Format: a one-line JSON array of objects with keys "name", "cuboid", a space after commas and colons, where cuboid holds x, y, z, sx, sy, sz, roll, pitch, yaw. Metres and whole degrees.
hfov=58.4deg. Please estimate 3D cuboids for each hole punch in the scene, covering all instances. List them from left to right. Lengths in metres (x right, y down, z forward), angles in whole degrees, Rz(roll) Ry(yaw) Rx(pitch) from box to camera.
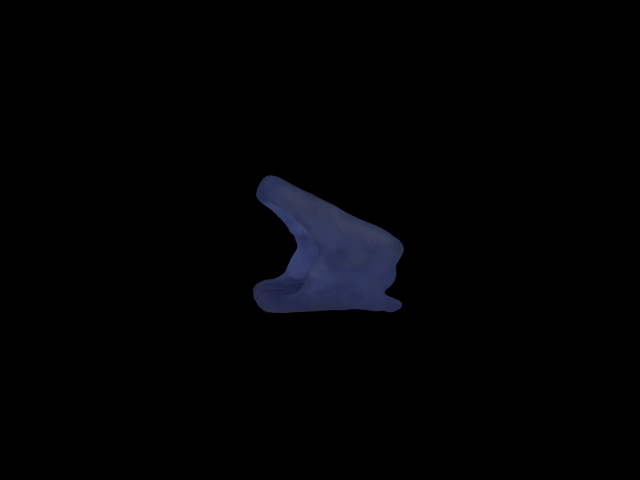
[{"name": "hole punch", "cuboid": [0.004, 0.001, 0.400, 0.101, 0.091, 0.108, -1, 4, -11]}]
